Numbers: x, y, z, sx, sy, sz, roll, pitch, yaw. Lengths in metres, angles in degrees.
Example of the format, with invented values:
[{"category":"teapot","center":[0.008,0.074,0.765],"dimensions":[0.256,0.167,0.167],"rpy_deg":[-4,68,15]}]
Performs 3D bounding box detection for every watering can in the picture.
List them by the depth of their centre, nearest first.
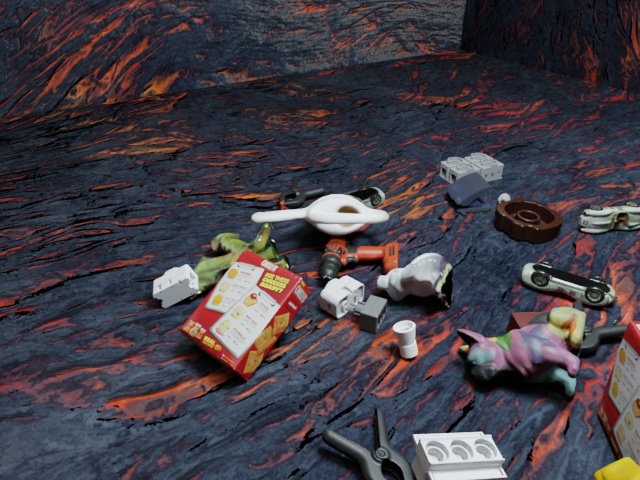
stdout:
[{"category":"watering can","center":[0.004,-0.069,1.363],"dimensions":[0.348,0.103,0.225],"rpy_deg":[1,7,1]}]

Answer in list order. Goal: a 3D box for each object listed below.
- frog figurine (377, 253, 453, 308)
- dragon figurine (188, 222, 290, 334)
[{"category":"frog figurine","center":[0.216,0.085,1.170],"dimensions":[0.160,0.123,0.137],"rpy_deg":[9,-2,31]},{"category":"dragon figurine","center":[-0.194,0.090,1.197],"dimensions":[0.242,0.119,0.419],"rpy_deg":[-17,34,4]}]
